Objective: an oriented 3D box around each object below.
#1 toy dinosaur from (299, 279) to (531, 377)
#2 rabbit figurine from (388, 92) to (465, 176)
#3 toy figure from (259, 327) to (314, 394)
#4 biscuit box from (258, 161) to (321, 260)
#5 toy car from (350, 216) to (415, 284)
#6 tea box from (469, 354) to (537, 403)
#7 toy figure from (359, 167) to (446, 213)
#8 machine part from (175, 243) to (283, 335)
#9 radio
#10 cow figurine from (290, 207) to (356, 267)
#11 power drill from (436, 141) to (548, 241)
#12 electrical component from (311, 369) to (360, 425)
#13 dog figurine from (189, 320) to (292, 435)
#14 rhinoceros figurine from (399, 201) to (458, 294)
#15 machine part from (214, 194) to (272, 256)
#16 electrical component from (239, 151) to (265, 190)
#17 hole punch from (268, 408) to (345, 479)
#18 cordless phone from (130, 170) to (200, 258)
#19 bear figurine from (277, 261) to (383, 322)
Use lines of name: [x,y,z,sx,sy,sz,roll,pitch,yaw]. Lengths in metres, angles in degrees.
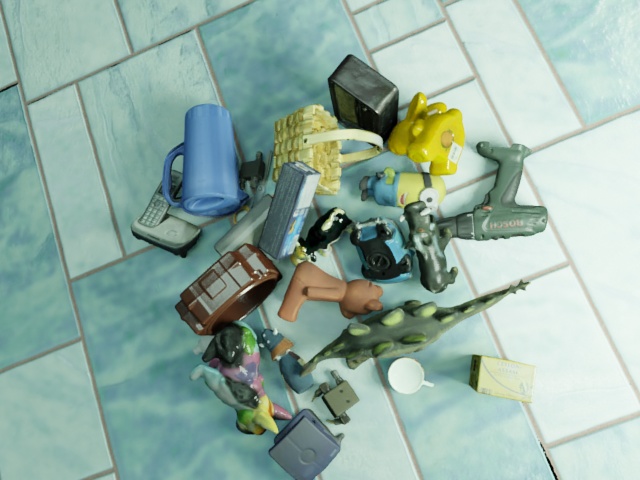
toy dinosaur: [0.168,0.173,1.041,0.472,0.198,0.105,-24,79,6]
rabbit figurine: [0.209,-0.223,1.126,0.173,0.122,0.162,12,91,57]
toy figure: [-0.072,0.252,1.140,0.064,0.057,0.154,-35,70,-4]
biscuit box: [-0.066,-0.059,1.102,0.063,0.059,0.202,34,118,25]
toy car: [0.132,0.009,1.126,0.109,0.103,0.161,-14,119,29]
tea box: [0.337,0.255,1.006,0.098,0.169,0.068,8,80,10]
toy figure: [0.179,-0.111,1.158,0.180,0.082,0.089,9,73,16]
machine part: [-0.183,0.108,1.115,0.201,0.201,0.087,-42,78,0]
radio: [0.095,-0.282,1.133,0.131,0.229,0.073,38,88,10]
cow figurine: [-0.002,-0.001,1.159,0.167,0.098,0.068,-44,78,6]
power drill: [0.355,-0.099,1.123,0.232,0.086,0.207,5,75,19]
electrical component: [0.033,0.331,1.113,0.078,0.045,0.102,-34,75,-28]
dog figurine: [-0.144,0.297,1.115,0.219,0.108,0.191,37,105,11]
rhinoceros figurine: [0.215,0.014,1.090,0.073,0.112,0.190,-11,96,42]
machine part: [-0.149,-0.018,1.181,0.243,0.079,0.079,-45,75,-2]
electrical component: [-0.160,-0.161,1.248,0.063,0.021,0.094,-3,69,33]
hole punch: [-0.030,0.418,1.084,0.142,0.092,0.116,-45,78,-4]
cordless phone: [-0.334,-0.063,1.242,0.147,0.088,0.184,21,79,14]
bear figurine: [0.027,0.122,1.124,0.196,0.120,0.131,22,112,-5]
